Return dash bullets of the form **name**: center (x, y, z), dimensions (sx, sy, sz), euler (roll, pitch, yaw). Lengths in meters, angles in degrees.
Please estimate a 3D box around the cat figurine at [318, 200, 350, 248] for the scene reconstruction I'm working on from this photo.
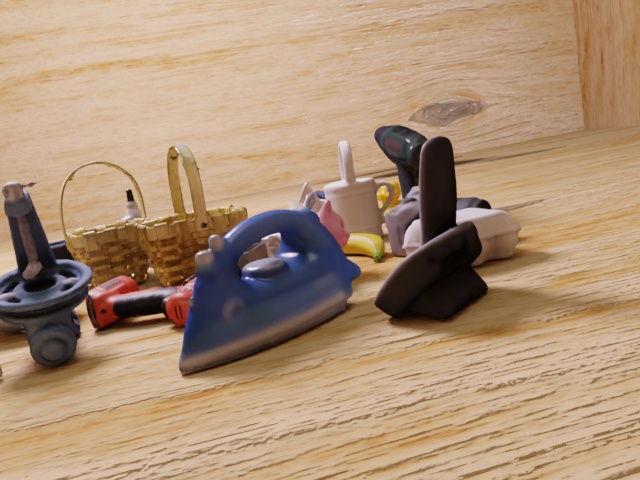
- **cat figurine**: center (0.008, 0.003, 0.830), dimensions (0.067, 0.118, 0.128), euler (-8, 10, 13)

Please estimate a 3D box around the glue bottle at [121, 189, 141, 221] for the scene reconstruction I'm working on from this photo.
- **glue bottle**: center (-0.403, -0.027, 1.261), dimensions (0.037, 0.173, 0.078), euler (-1, 14, 43)

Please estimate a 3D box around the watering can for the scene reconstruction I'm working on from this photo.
- **watering can**: center (0.050, -0.091, 1.095), dimensions (0.173, 0.194, 0.100), euler (-14, 11, -20)

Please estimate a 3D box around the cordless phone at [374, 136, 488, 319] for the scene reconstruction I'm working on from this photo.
- **cordless phone**: center (0.115, -0.016, 0.632), dimensions (0.093, 0.185, 0.148), euler (-3, 12, 36)

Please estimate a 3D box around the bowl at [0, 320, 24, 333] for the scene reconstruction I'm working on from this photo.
- **bowl**: center (-0.456, 0.099, 0.888), dimensions (0.167, 0.075, 0.167), euler (-10, 10, 2)

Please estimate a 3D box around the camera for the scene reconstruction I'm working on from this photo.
- **camera**: center (0.196, -0.039, 0.923), dimensions (0.136, 0.101, 0.144), euler (-1, 13, 42)

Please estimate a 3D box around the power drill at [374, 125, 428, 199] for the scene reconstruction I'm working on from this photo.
- **power drill**: center (0.168, -0.126, 1.131), dimensions (0.076, 0.208, 0.229), euler (-13, 10, -12)

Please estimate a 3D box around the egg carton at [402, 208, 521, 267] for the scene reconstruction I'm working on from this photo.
- **egg carton**: center (0.196, -0.001, 0.802), dimensions (0.150, 0.069, 0.107), euler (-14, 10, -18)

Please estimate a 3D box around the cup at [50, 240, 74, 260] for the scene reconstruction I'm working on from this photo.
- **cup**: center (-0.546, 0.054, 1.175), dimensions (0.117, 0.095, 0.092), euler (-9, 10, 5)

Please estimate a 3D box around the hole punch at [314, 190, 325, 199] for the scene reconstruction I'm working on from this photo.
- **hole punch**: center (0.040, -0.079, 1.341), dimensions (0.101, 0.091, 0.108), euler (-13, 10, -17)

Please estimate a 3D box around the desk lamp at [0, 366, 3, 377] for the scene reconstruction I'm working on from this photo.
- **desk lamp**: center (-0.488, 0.076, 0.645), dimensions (0.202, 0.214, 0.118), euler (-6, 11, 22)

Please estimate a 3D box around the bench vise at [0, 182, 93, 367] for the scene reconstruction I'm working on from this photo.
- **bench vise**: center (-0.369, 0.037, 0.722), dimensions (0.122, 0.220, 0.206), euler (-19, 13, -41)

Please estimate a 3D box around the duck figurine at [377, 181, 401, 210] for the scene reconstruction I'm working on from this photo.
- **duck figurine**: center (0.168, -0.091, 1.292), dimensions (0.105, 0.086, 0.077), euler (-16, 11, -28)

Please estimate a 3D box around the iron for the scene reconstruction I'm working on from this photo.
- **iron**: center (-0.068, 0.036, 0.652), dimensions (0.118, 0.141, 0.259), euler (-2, 13, 40)
